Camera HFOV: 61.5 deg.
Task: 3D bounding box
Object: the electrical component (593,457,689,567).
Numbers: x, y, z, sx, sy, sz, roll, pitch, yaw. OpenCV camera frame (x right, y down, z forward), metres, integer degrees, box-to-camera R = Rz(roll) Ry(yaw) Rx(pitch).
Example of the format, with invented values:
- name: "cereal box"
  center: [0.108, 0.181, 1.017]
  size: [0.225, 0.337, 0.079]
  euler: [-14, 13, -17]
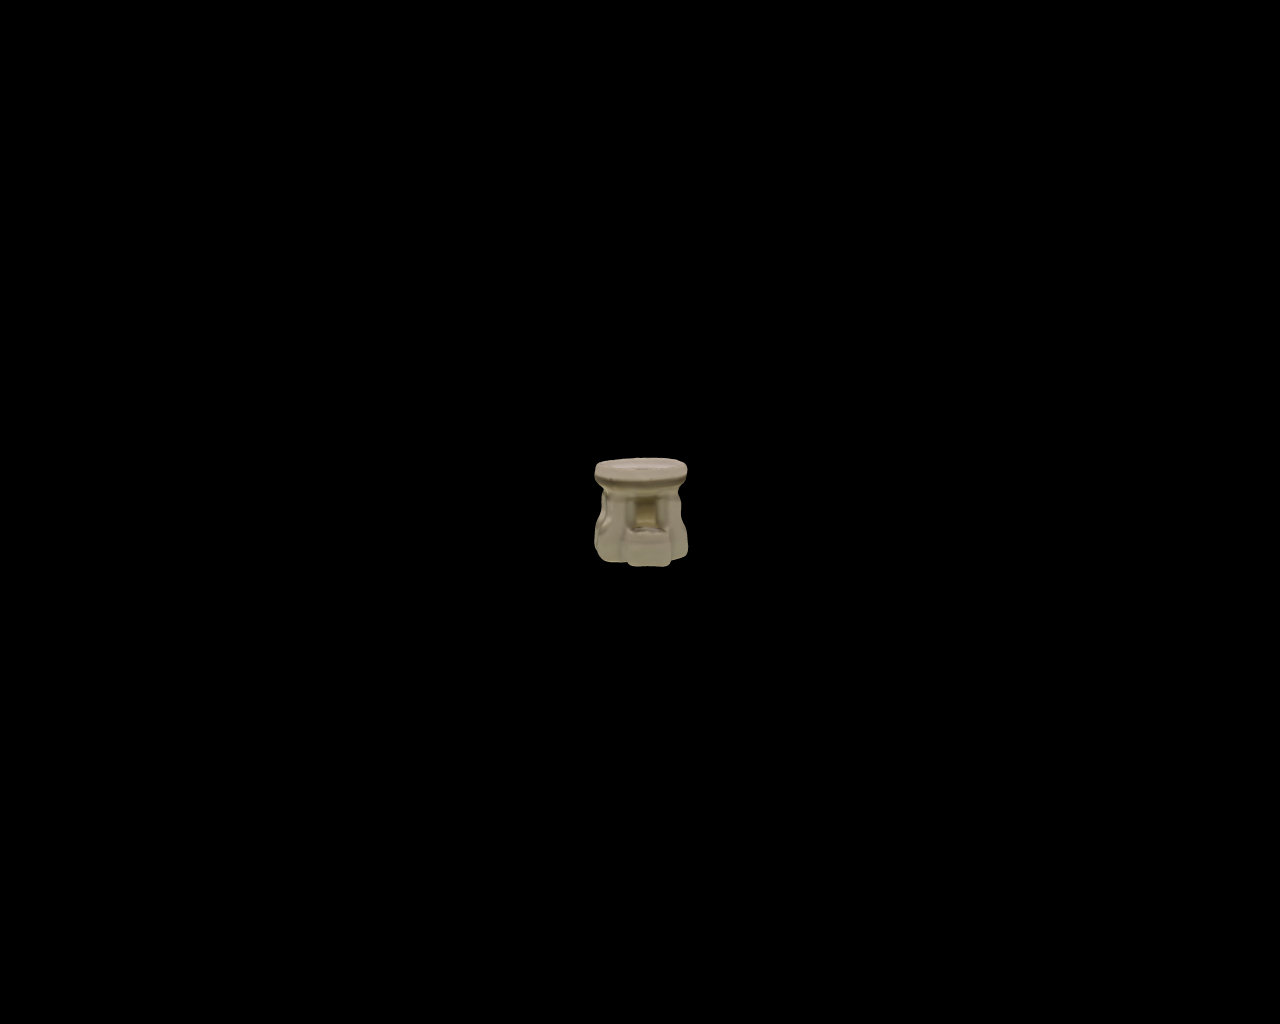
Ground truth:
- name: "electrical component"
  center: [0.001, -0.003, 0.650]
  size: [0.058, 0.057, 0.078]
  euler: [-1, 9, -7]
